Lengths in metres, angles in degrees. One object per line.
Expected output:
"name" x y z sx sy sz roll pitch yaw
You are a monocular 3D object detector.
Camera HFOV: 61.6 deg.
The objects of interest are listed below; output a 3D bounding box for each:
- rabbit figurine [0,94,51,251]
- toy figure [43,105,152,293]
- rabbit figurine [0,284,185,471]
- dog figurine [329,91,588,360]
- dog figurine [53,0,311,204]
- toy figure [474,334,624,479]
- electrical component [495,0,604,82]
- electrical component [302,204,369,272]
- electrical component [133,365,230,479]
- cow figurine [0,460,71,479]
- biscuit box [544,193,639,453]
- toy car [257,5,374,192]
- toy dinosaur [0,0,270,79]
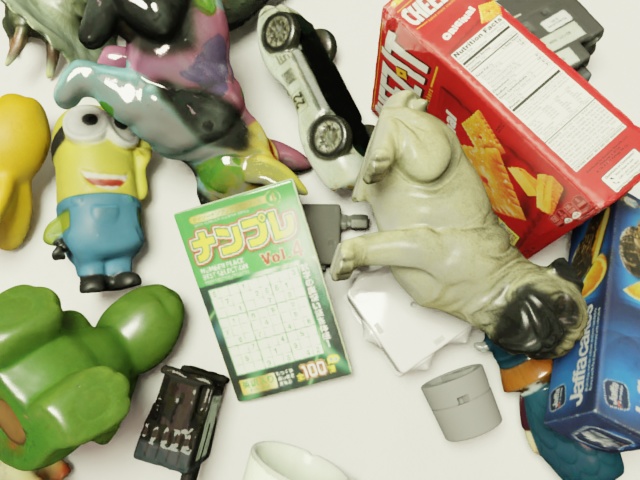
"rabbit figurine" -0.330 -0.069 0.494 0.173 0.122 0.162 -24 81 -3
"toy figure" -0.209 -0.040 0.499 0.089 0.082 0.180 -11 82 28
"rabbit figurine" -0.178 0.106 0.439 0.121 0.170 0.159 38 123 13
"dog figurine" 0.117 -0.012 0.410 0.191 0.121 0.172 16 99 0
"dog figurine" -0.091 -0.123 0.466 0.219 0.108 0.191 28 113 -14
"toy figure" 0.186 0.127 0.448 0.064 0.057 0.154 -25 71 -8
"electrical component" 0.191 -0.183 0.511 0.115 0.058 0.134 -27 68 0
"electrical component" -0.001 -0.002 0.507 0.094 0.021 0.063 2 78 4
"electrical component" -0.118 0.167 0.450 0.048 0.075 0.119 14 81 6
"cow figurine" -0.328 0.212 0.447 0.195 0.085 0.127 -37 83 -3
"biscuit box" 0.232 0.059 0.423 0.059 0.062 0.203 25 60 -2
"toy car" -0.001 -0.137 0.510 0.056 0.073 0.202 -34 73 33
"toy dinosaur" -0.144 -0.260 0.534 0.405 0.131 0.192 -3 89 -2
